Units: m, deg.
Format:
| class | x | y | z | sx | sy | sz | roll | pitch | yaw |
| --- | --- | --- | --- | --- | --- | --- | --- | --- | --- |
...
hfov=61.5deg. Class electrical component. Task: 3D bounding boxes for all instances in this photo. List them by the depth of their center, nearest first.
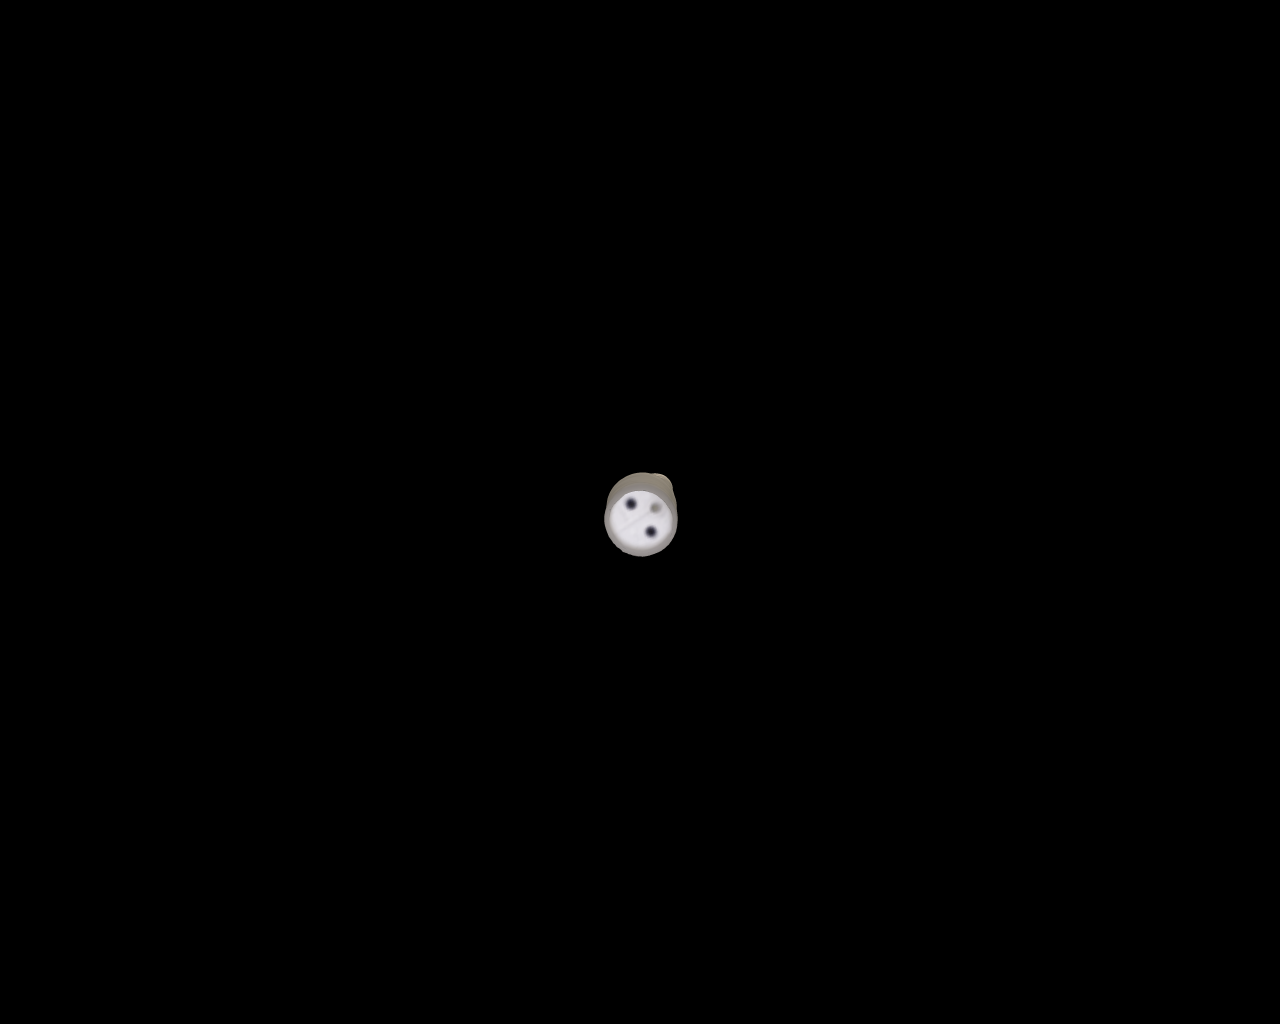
| class | x | y | z | sx | sy | sz | roll | pitch | yaw |
| --- | --- | --- | --- | --- | --- | --- | --- | --- | --- |
| electrical component | 0.001 | -0.003 | 0.650 | 0.043 | 0.043 | 0.081 | 0 | 14 | 0 |
